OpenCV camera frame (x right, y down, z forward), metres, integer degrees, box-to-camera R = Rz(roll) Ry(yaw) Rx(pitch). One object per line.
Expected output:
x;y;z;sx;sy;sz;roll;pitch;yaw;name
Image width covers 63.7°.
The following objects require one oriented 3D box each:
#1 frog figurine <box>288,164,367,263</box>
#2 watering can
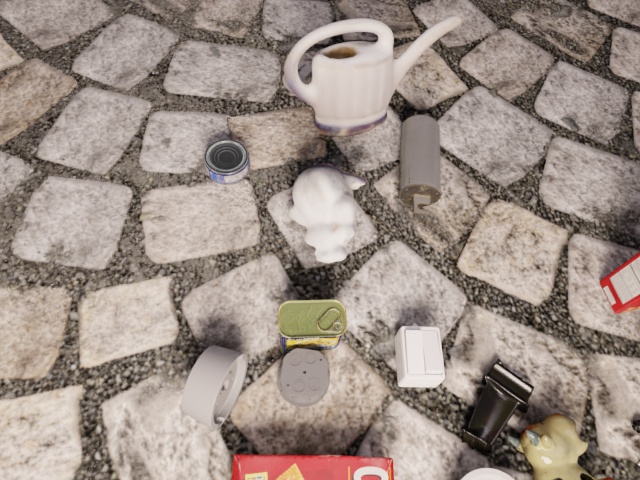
0.003;-0.044;0.882;0.137;0.121;0.162;1;64;35;frog figurine
0.103;-0.315;0.989;0.348;0.219;0.106;-12;44;-11;watering can
